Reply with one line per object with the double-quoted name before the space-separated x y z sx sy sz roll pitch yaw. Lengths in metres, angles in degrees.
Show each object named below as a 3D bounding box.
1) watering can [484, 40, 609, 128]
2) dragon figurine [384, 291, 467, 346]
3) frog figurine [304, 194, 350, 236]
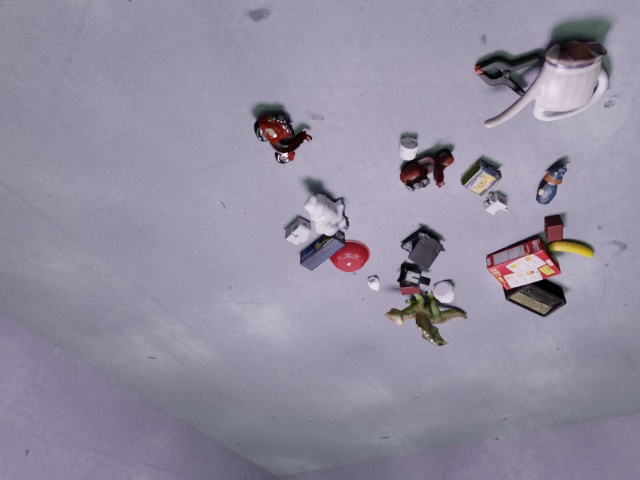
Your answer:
"watering can" 0.616 -0.407 1.371 0.348 0.106 0.219 -13 137 -5
"dragon figurine" 0.446 0.329 2.073 0.409 0.249 0.119 19 129 -13
"frog figurine" 0.005 -0.087 1.723 0.159 0.139 0.122 9 168 -34
